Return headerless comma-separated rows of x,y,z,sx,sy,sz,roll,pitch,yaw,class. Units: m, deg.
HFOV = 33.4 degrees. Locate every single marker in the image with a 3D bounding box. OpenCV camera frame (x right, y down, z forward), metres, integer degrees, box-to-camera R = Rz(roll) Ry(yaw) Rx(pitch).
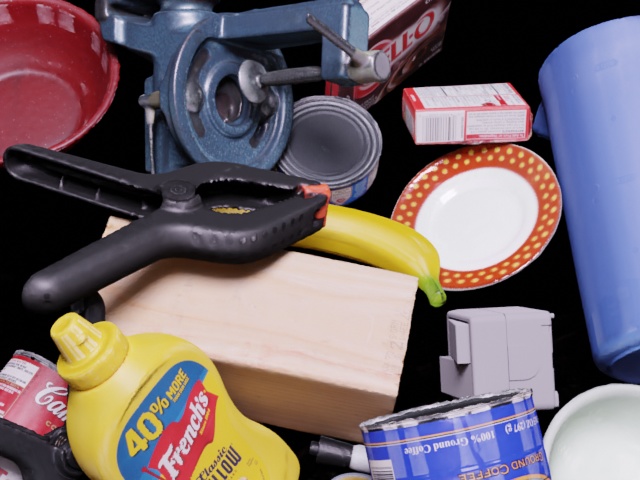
0.052,0.149,0.703,0.121,0.020,0.020,11,60,3,marker

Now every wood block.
-0.047,0.061,0.708,0.206,0.091,0.090,11,59,4,wood block

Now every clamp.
-0.093,-0.010,0.665,0.209,0.036,0.164,0,35,-13,clamp
-0.159,0.124,0.634,0.120,0.039,0.171,-24,107,-21,clamp

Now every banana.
0.005,-0.003,0.767,0.198,0.037,0.069,15,20,17,banana

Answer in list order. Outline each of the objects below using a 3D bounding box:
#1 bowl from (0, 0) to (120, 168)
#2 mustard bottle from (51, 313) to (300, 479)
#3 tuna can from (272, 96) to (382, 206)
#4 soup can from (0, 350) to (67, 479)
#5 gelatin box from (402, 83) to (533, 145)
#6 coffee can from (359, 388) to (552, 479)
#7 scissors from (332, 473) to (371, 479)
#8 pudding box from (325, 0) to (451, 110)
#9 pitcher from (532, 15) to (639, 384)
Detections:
-0.232,-0.111,0.820,0.162,0.055,0.162,1,60,-2,bowl
-0.091,0.111,0.625,0.058,0.191,0.096,6,51,48,mustard bottle
0.004,-0.067,0.818,0.086,0.034,0.086,1,60,-2,tuna can
-0.195,0.130,0.673,0.068,0.068,0.102,26,62,12,soup can
0.112,-0.097,0.821,0.089,0.030,0.073,-2,22,-2,gelatin box
0.086,0.163,0.607,0.102,0.103,0.140,-11,83,-9,coffee can
0.079,0.201,0.675,0.201,0.016,0.096,6,62,1,scissors
0.054,-0.160,0.842,0.039,0.090,0.113,39,65,19,pudding box
0.241,-0.030,0.748,0.145,0.149,0.243,0,63,-2,pitcher
